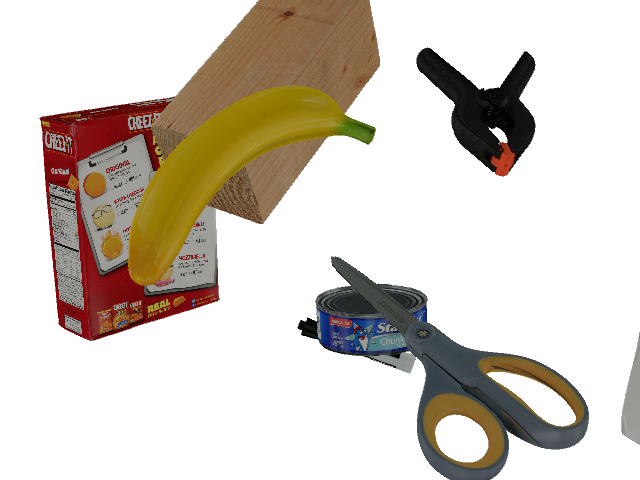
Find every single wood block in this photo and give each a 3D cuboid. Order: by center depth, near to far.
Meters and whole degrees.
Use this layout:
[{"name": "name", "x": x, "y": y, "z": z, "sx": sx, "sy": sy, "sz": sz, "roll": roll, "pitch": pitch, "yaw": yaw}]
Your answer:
[{"name": "wood block", "x": -0.040, "y": -0.126, "z": 0.909, "sx": 0.091, "sy": 0.205, "sz": 0.090, "roll": 19, "pitch": -33, "yaw": 26}]

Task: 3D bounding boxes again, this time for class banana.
[{"name": "banana", "x": -0.054, "y": -0.048, "z": 0.664, "sx": 0.197, "sy": 0.070, "sz": 0.037, "roll": -35, "pitch": -24, "yaw": -27}]

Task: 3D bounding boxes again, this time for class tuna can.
[{"name": "tuna can", "x": 0.039, "y": 0.060, "z": 0.816, "sx": 0.086, "sy": 0.034, "sz": 0.086, "roll": -2, "pitch": 12, "yaw": 0}]

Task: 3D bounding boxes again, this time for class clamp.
[{"name": "clamp", "x": 0.152, "y": -0.132, "z": 1.029, "sx": 0.120, "sy": 0.039, "sz": 0.171, "roll": 3, "pitch": 44, "yaw": 3}]

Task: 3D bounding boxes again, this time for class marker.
[{"name": "marker", "x": 0.035, "y": 0.104, "z": 1.066, "sx": 0.121, "sy": 0.020, "sz": 0.020, "roll": 19, "pitch": 1, "yaw": 3}]

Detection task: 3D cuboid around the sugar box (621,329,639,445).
[{"name": "sugar box", "x": 0.289, "y": 0.129, "z": 0.719, "sx": 0.048, "sy": 0.093, "sz": 0.176, "roll": -15, "pitch": 30, "yaw": -37}]

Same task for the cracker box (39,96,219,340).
[{"name": "cracker box", "x": -0.186, "y": -0.026, "z": 1.062, "sx": 0.163, "sy": 0.214, "sz": 0.072, "roll": -16, "pitch": 22, "yaw": -42}]

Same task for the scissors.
[{"name": "scissors", "x": 0.051, "y": 0.070, "z": 0.594, "sx": 0.202, "sy": 0.016, "sz": 0.096, "roll": 25, "pitch": 49, "yaw": 36}]
